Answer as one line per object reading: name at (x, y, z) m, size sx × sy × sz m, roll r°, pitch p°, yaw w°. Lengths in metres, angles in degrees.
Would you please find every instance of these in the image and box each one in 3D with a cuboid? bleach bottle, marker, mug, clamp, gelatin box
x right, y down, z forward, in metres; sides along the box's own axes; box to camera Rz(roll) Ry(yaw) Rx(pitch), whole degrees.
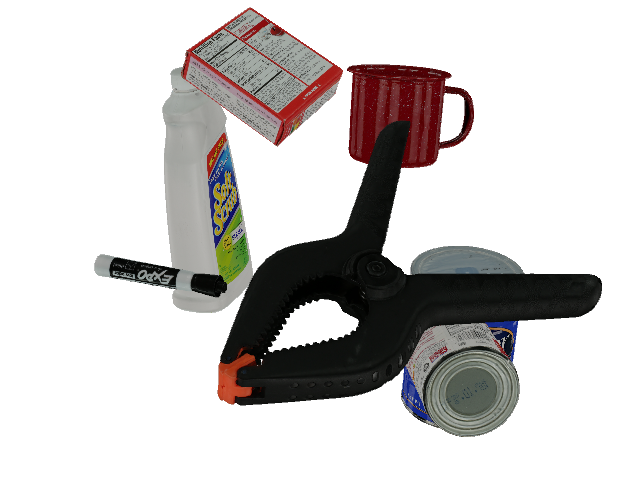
bleach bottle at (-0.129, -0.056, 1.128) m, size 0.068 × 0.251 × 0.102 m, roll 5°, pitch 27°, yaw 24°
marker at (-0.135, 0.030, 0.901) m, size 0.121 × 0.020 × 0.020 m, roll 9°, pitch 3°, yaw 20°
mug at (0.080, -0.112, 0.959) m, size 0.117 × 0.081 × 0.093 m, roll 2°, pitch 15°, yaw -6°
clamp at (0.025, 0.017, 0.578) m, size 0.209 × 0.165 × 0.036 m, roll -25°, pitch -33°, yaw -24°
gelatin box at (-0.041, -0.117, 0.751) m, size 0.089 × 0.030 × 0.073 m, roll 36°, pitch 52°, yaw 11°

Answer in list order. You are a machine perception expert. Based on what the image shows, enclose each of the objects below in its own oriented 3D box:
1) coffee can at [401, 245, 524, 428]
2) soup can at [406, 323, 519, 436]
coffee can at (0.130, 0.090, 0.990) m, size 0.103 × 0.140 × 0.103 m, roll 1°, pitch 27°, yaw -1°
soup can at (0.096, 0.086, 0.756) m, size 0.068 × 0.068 × 0.102 m, roll 0°, pitch 18°, yaw -7°
